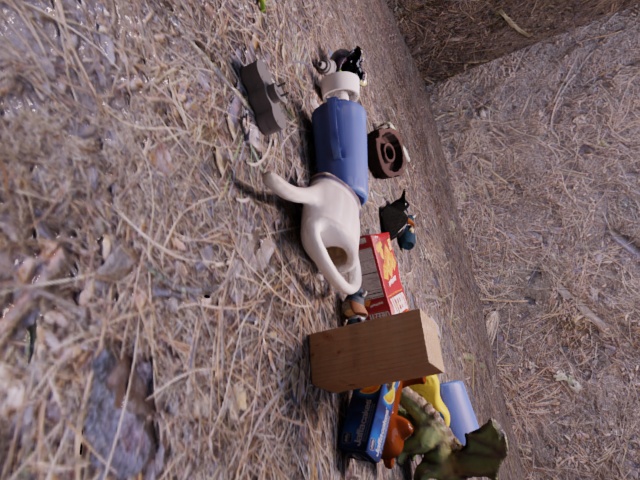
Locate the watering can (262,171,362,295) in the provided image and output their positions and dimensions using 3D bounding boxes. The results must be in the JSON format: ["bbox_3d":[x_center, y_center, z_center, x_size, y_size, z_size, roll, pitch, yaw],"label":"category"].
[{"bbox_3d":[0.003,-0.050,0.989,0.341,0.103,0.230,57,25,-34],"label":"watering can"}]

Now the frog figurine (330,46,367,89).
[{"bbox_3d":[0.072,-0.496,1.546,0.136,0.123,0.159,61,-13,-9],"label":"frog figurine"}]

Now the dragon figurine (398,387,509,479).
[{"bbox_3d":[0.281,0.427,1.116,0.123,0.241,0.409,-25,99,-64],"label":"dragon figurine"}]
